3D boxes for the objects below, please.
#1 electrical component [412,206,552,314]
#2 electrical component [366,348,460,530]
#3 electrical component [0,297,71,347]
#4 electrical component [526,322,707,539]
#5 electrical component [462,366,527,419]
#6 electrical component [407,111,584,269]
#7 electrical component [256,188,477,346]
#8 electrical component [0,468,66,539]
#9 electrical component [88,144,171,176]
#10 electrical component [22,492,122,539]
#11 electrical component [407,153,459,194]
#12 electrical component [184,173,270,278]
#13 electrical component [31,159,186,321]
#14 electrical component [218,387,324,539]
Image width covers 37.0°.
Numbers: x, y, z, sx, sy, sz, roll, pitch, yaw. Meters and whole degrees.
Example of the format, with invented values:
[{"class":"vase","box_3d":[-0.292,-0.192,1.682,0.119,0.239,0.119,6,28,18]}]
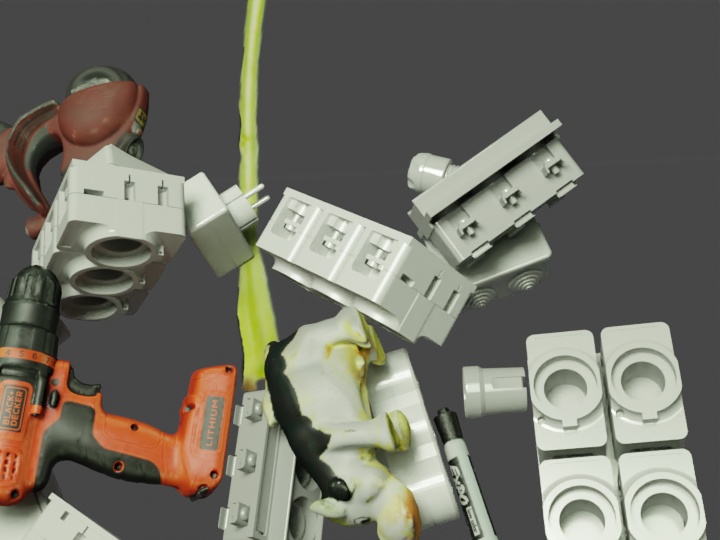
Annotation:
[{"class":"electrical component","box_3d":[0.100,-0.021,0.875,0.100,0.048,0.099,-21,60,1]},{"class":"electrical component","box_3d":[0.020,0.131,0.809,0.074,0.052,0.138,-18,61,2]},{"class":"electrical component","box_3d":[-0.287,0.049,0.858,0.079,0.043,0.077,47,69,0]},{"class":"electrical component","box_3d":[0.181,0.135,0.769,0.105,0.060,0.186,-6,62,9]},{"class":"electrical component","box_3d":[0.103,0.092,0.821,0.046,0.040,0.040,-4,62,3]},{"class":"electrical component","box_3d":[0.105,-0.058,0.825,0.121,0.078,0.063,-35,83,-7]},{"class":"electrical component","box_3d":[0.000,0.000,0.831,0.150,0.089,0.061,24,83,45]},{"class":"electrical component","box_3d":[-0.267,0.184,0.838,0.062,0.061,0.096,-31,61,-5]},{"class":"electrical component","box_3d":[-0.202,-0.060,0.938,0.062,0.096,0.061,-33,54,26]},{"class":"electrical component","box_3d":[-0.145,0.238,0.737,0.186,0.105,0.060,22,68,34]},{"class":"electrical component","box_3d":[0.073,-0.078,0.919,0.061,0.035,0.035,15,67,16]},{"class":"electrical component","box_3d":[-0.111,-0.047,0.914,0.076,0.083,0.047,-33,61,-6]},{"class":"electrical component","box_3d":[-0.206,-0.018,0.869,0.089,0.150,0.061,8,60,-26]},{"class":"electrical component","box_3d":[-0.062,0.150,0.809,0.063,0.079,0.121,-12,58,31]}]
